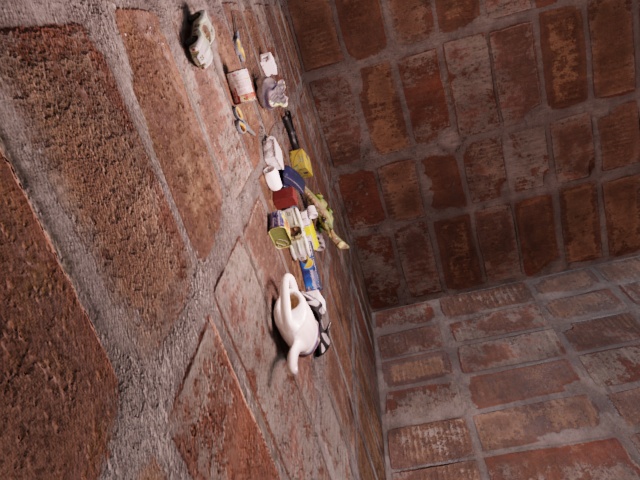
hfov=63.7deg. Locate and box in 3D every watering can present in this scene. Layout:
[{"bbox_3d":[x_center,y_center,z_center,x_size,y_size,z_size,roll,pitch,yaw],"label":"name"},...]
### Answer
[{"bbox_3d":[-0.069,0.262,1.460,0.219,0.104,0.356,68,11,-46],"label":"watering can"}]

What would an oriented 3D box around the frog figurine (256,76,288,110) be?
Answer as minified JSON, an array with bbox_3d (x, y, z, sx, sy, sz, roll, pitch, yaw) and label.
[{"bbox_3d":[-0.207,-0.582,2.017,0.161,0.123,0.135,35,-14,42],"label":"frog figurine"}]

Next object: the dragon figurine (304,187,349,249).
[{"bbox_3d":[0.007,-0.118,2.341,0.405,0.122,0.246,55,-1,-21],"label":"dragon figurine"}]
